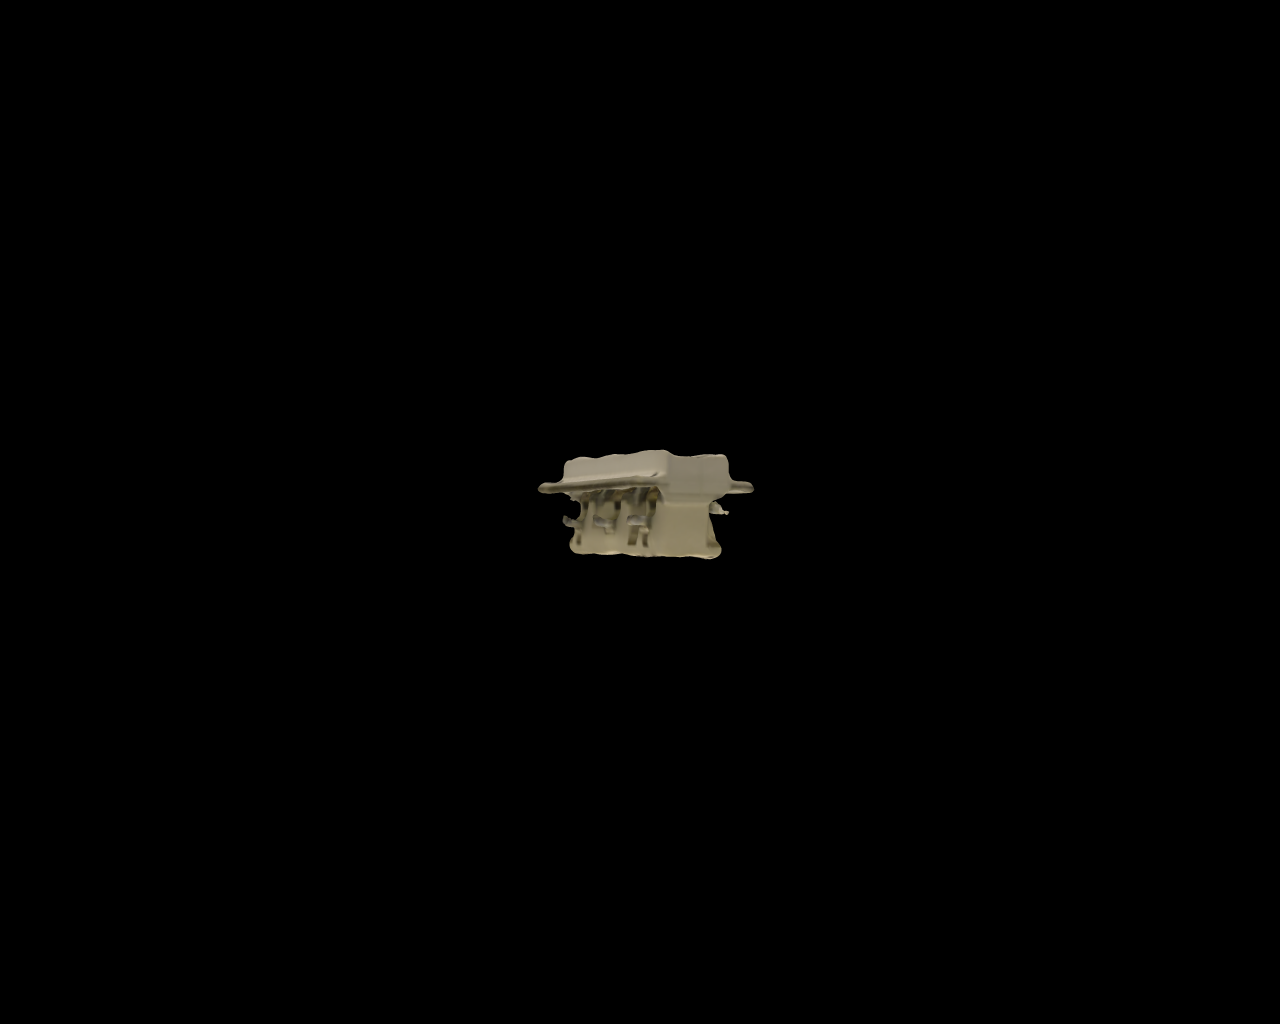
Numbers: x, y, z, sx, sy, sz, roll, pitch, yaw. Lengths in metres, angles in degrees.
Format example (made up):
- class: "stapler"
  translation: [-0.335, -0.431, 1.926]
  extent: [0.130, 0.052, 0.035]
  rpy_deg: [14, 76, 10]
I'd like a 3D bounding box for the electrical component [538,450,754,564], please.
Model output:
- class: "electrical component"
  translation: [0.001, -0.003, 0.650]
  extent: [0.079, 0.063, 0.121]
  rpy_deg: [0, 0, -32]
